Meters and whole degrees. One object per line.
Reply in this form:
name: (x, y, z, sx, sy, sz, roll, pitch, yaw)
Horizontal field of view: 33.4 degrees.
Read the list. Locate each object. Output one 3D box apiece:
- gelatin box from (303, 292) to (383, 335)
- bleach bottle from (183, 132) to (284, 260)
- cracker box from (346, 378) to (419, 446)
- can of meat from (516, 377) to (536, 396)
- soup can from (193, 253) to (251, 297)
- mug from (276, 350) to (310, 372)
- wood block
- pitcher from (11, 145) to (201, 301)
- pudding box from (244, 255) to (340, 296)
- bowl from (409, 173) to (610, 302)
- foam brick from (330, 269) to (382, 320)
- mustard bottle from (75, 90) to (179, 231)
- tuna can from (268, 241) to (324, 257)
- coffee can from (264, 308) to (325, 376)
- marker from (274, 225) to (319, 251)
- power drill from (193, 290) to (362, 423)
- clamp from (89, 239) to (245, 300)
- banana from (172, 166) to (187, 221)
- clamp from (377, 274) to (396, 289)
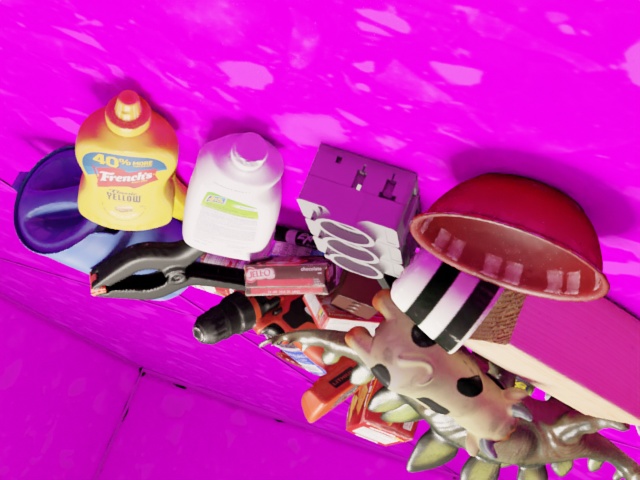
gelatin box: (0.032, 0.086, 1.303, 0.089, 0.030, 0.073, 8, -149, -27)
bleach bottle: (-0.075, -0.045, 1.029, 0.102, 0.068, 0.251, 11, 163, -9)
cracker box: (0.096, 0.175, 1.376, 0.072, 0.164, 0.214, 20, 166, 0)
can of meat: (0.228, 0.147, 1.299, 0.084, 0.057, 0.102, 22, 165, 11)
soup can: (-0.119, 0.042, 1.407, 0.102, 0.068, 0.068, 15, 164, 30)
mug: (-0.007, 0.151, 1.610, 0.093, 0.081, 0.117, 24, 166, -8)
wood block: (0.235, 0.097, 1.030, 0.205, 0.091, 0.090, 30, 165, -29)
pitcher: (-0.257, -0.013, 1.309, 0.145, 0.149, 0.242, -25, 152, 15)
pudding box: (-0.028, 0.038, 1.162, 0.090, 0.039, 0.113, -1, -179, 9)
bowl: (0.155, -0.008, 0.836, 0.162, 0.055, 0.162, 21, 166, 5)
foam brick: (0.048, 0.056, 1.237, 0.053, 0.051, 0.078, 22, 166, -2)
mustard bottle: (-0.184, -0.079, 1.018, 0.096, 0.058, 0.192, 8, 149, -6)
tuna can: (-0.018, 0.026, 1.264, 0.086, 0.033, 0.086, 21, 166, 5)
coffee can: (-0.010, 0.119, 1.454, 0.103, 0.103, 0.140, 15, 165, 25)
marker: (-0.008, 0.001, 1.188, 0.121, 0.020, 0.020, 13, 163, 32)
power drill: (-0.040, 0.128, 1.303, 0.188, 0.184, 0.057, 49, 140, 15)
clamp: (-0.161, 0.034, 1.242, 0.210, 0.036, 0.164, -16, 145, 4)
banana: (-0.159, -0.058, 1.171, 0.070, 0.037, 0.197, -1, 161, 14)
clamp: (0.061, 0.018, 1.101, 0.171, 0.039, 0.120, 33, 152, -20)
